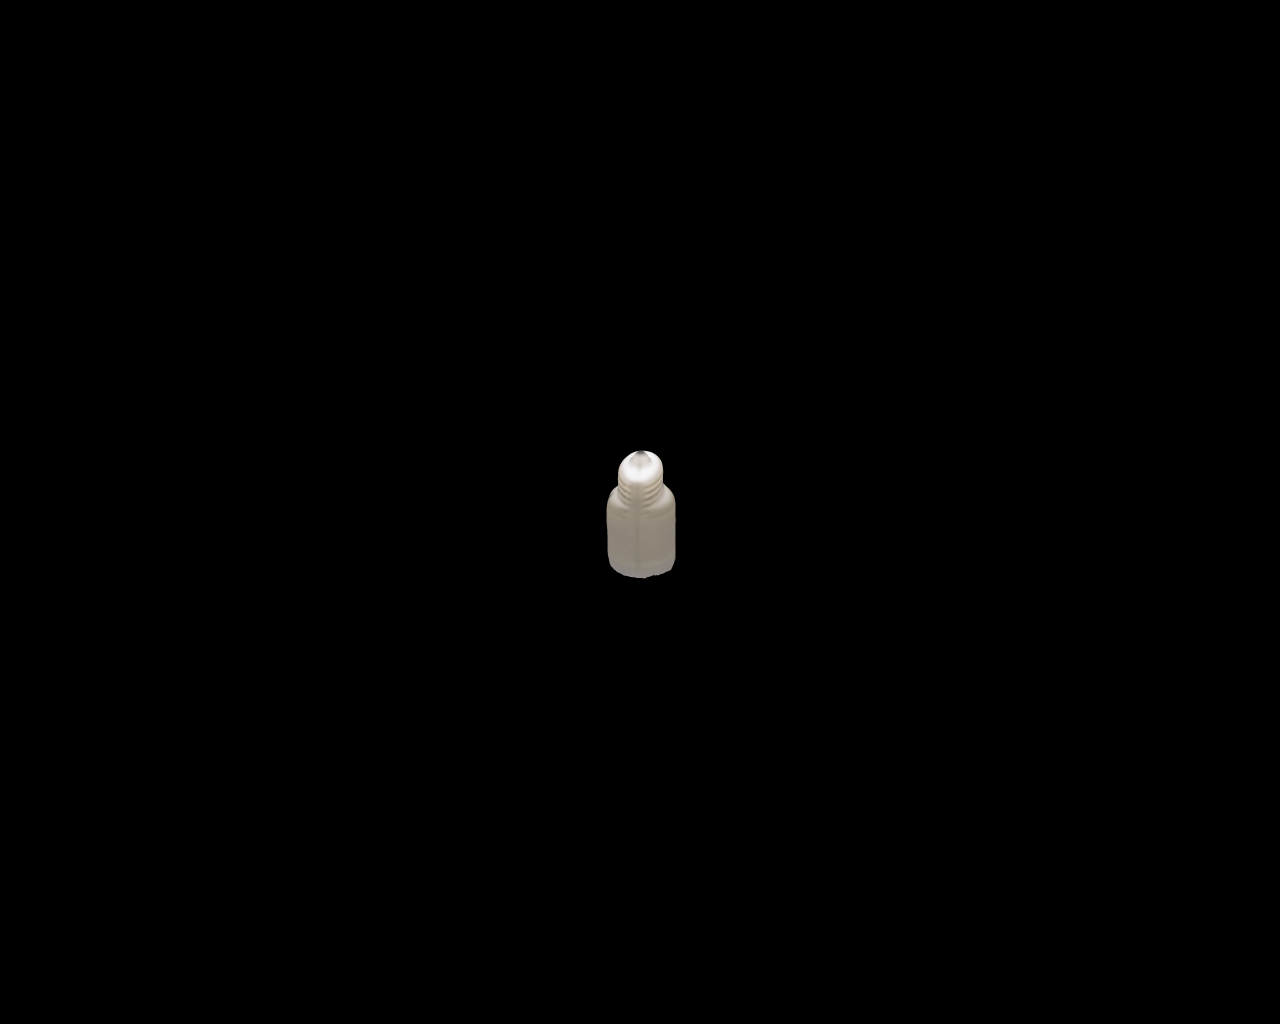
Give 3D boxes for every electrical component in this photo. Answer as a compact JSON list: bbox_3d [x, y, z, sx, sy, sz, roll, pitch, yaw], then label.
[{"bbox_3d":[0.001,-0.003,0.650,0.043,0.080,0.043,0,32,0],"label":"electrical component"}]
